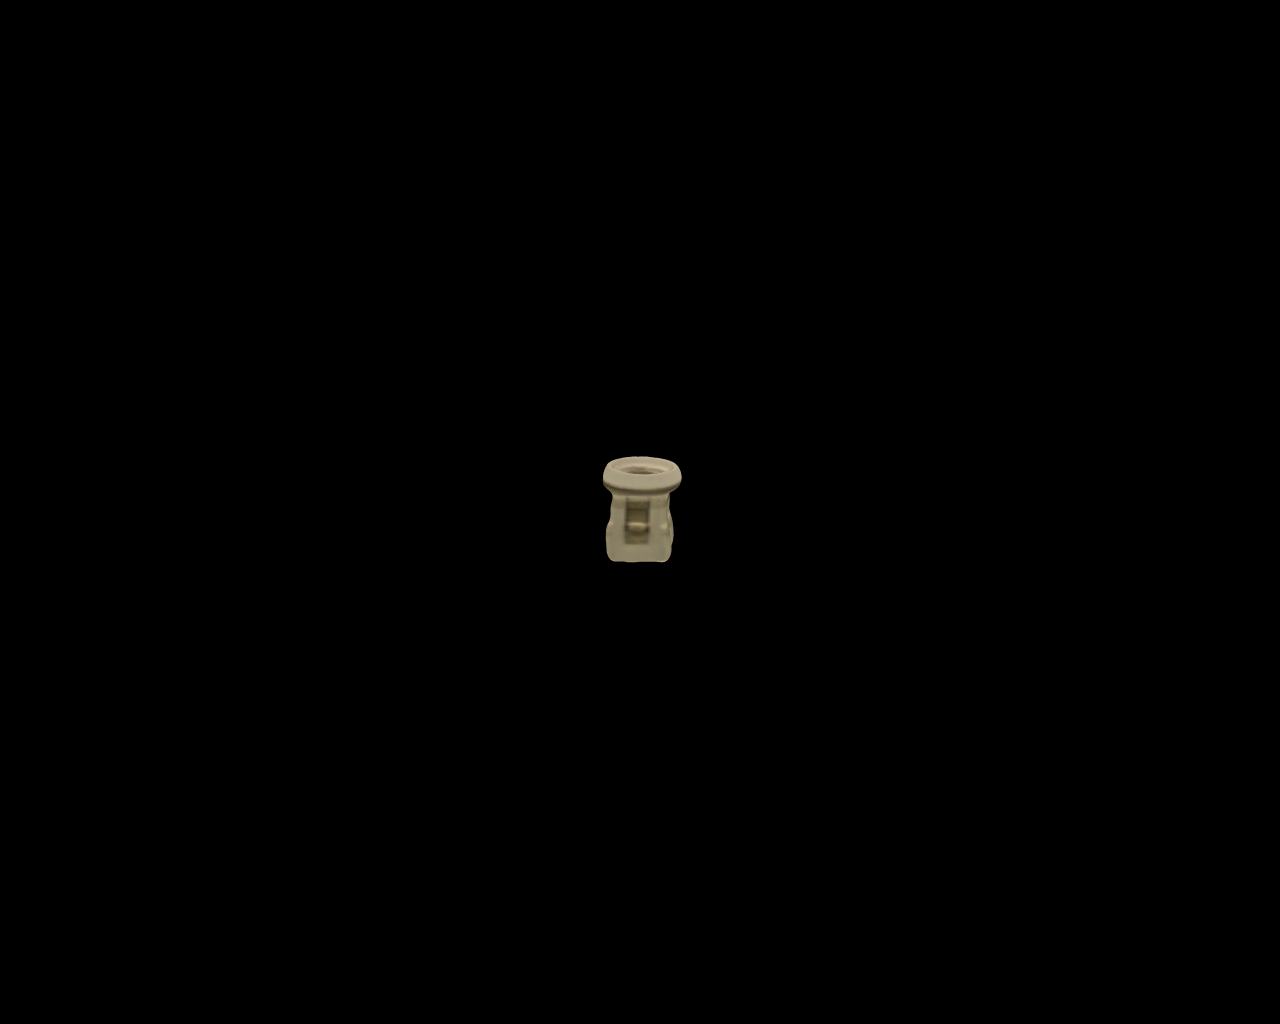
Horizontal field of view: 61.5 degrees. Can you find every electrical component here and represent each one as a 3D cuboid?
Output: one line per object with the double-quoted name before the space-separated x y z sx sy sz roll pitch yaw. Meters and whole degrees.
"electrical component" 0.001 -0.003 0.650 0.048 0.055 0.066 1 16 4
